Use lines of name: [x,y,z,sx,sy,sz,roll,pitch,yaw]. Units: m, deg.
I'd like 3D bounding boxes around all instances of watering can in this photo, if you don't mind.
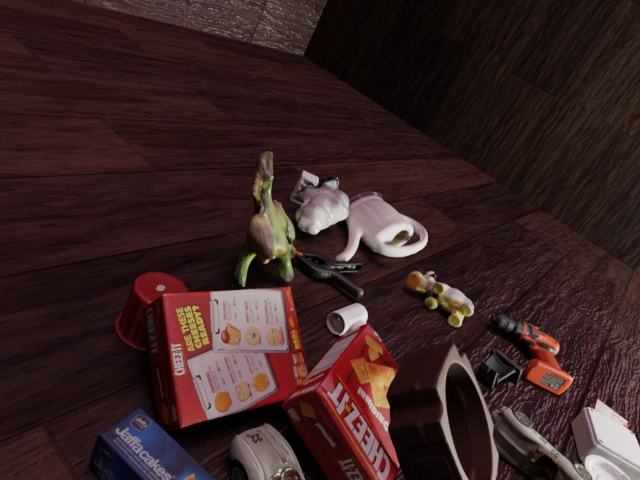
watering can: [0.127,-0.030,1.337,0.349,0.102,0.228,-9,42,-38]

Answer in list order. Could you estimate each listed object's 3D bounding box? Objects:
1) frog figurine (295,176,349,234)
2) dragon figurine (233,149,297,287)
frog figurine: [0.004,-0.064,1.269,0.137,0.120,0.163,-5,46,7]
dragon figurine: [-0.097,-0.062,1.013,0.122,0.237,0.419,4,32,-4]
